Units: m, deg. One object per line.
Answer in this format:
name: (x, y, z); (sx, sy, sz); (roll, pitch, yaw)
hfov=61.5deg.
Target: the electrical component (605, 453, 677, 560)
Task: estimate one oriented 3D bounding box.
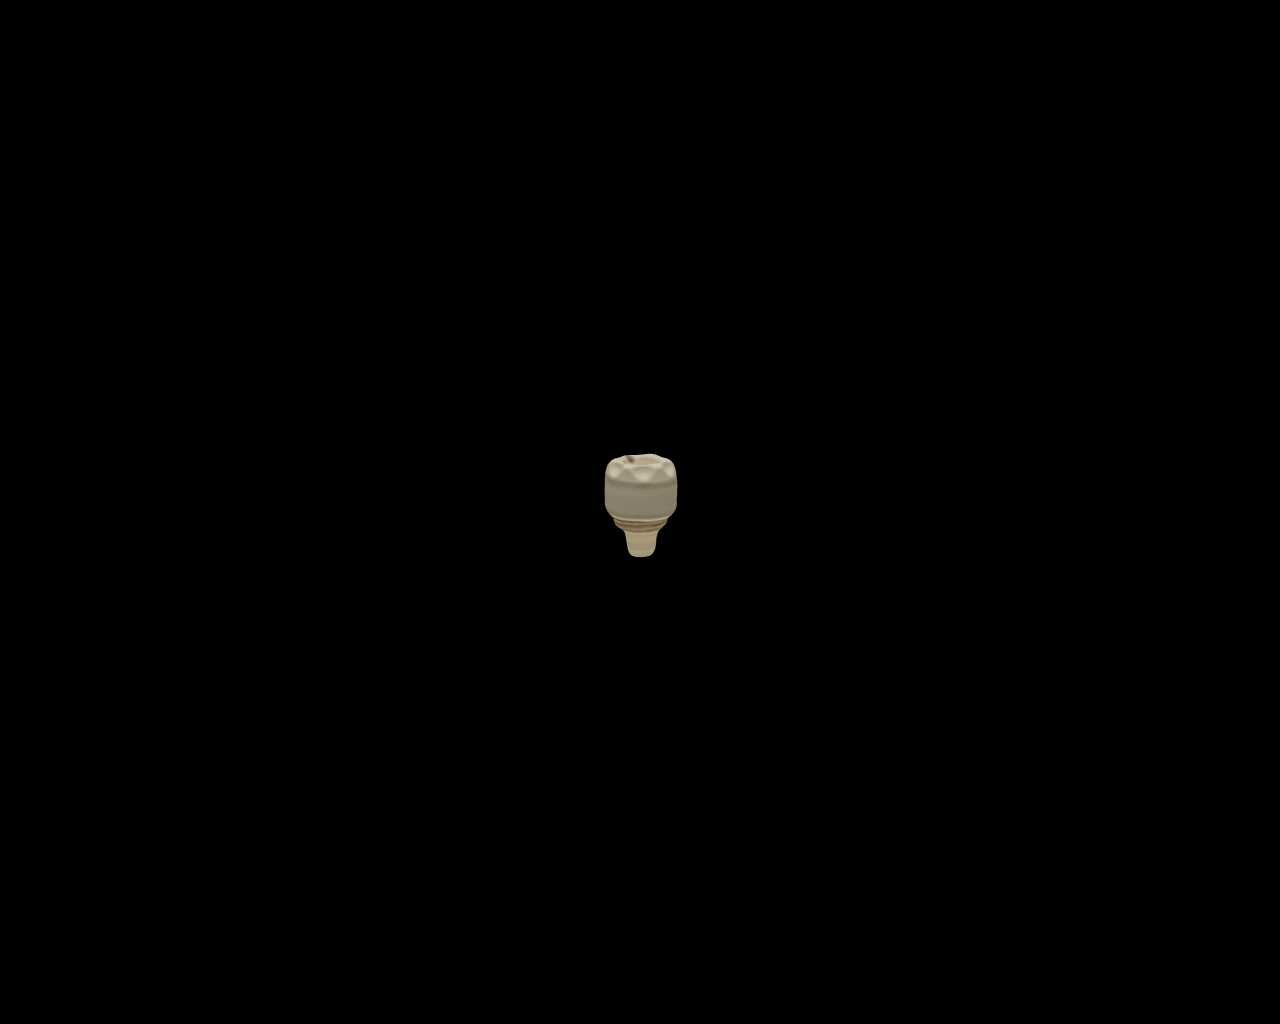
electrical component: (0.001, -0.003, 0.650); (0.043, 0.062, 0.043); (0, 16, 0)
